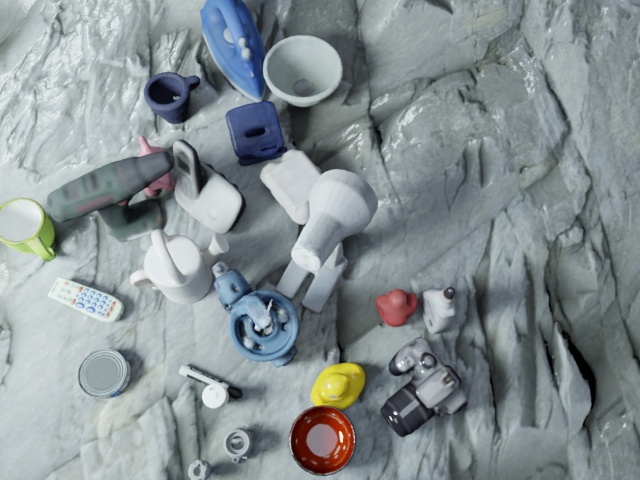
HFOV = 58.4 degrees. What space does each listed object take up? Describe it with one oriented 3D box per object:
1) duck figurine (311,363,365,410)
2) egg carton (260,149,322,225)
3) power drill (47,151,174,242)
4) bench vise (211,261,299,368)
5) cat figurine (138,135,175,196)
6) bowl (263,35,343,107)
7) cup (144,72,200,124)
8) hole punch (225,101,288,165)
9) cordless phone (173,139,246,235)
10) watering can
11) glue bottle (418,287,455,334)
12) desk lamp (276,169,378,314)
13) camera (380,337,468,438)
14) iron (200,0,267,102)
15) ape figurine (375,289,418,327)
[{"bbox_3d":[0.033,0.252,0.994,0.105,0.086,0.077,-32,73,-12],"label":"duck figurine"},{"bbox_3d":[-0.042,-0.106,1.133,0.107,0.069,0.150,-36,74,-13],"label":"egg carton"},{"bbox_3d":[-0.357,-0.075,1.041,0.230,0.208,0.075,-19,71,-8],"label":"power drill"},{"bbox_3d":[-0.126,0.122,0.967,0.207,0.220,0.121,32,72,10],"label":"bench vise"},{"bbox_3d":[-0.327,-0.144,1.115,0.067,0.118,0.127,-18,71,-7],"label":"cat figurine"},{"bbox_3d":[-0.036,-0.346,1.218,0.167,0.075,0.167,0,70,-1],"label":"bowl"},{"bbox_3d":[-0.295,-0.290,1.182,0.118,0.095,0.091,-31,73,-11],"label":"cup"},{"bbox_3d":[-0.128,-0.216,1.160,0.109,0.091,0.101,-16,71,-7],"label":"hole punch"},{"bbox_3d":[-0.213,-0.101,1.066,0.147,0.185,0.094,34,73,11],"label":"cordless phone"},{"bbox_3d":[-0.249,0.037,1.010,0.173,0.194,0.101,-43,76,-15],"label":"watering can"},{"bbox_3d":[0.212,0.112,1.003,0.037,0.173,0.078,-16,71,-6],"label":"glue bottle"},{"bbox_3d":[0.009,0.004,1.017,0.118,0.213,0.203,26,72,9],"label":"desk lamp"},{"bbox_3d":[0.164,0.260,0.986,0.137,0.101,0.143,-35,74,-13],"label":"camera"},{"bbox_3d":[-0.175,-0.429,1.210,0.119,0.141,0.258,-22,72,-9],"label":"iron"},{"bbox_3d":[0.140,0.116,1.043,0.077,0.092,0.076,16,70,5],"label":"ape figurine"}]
